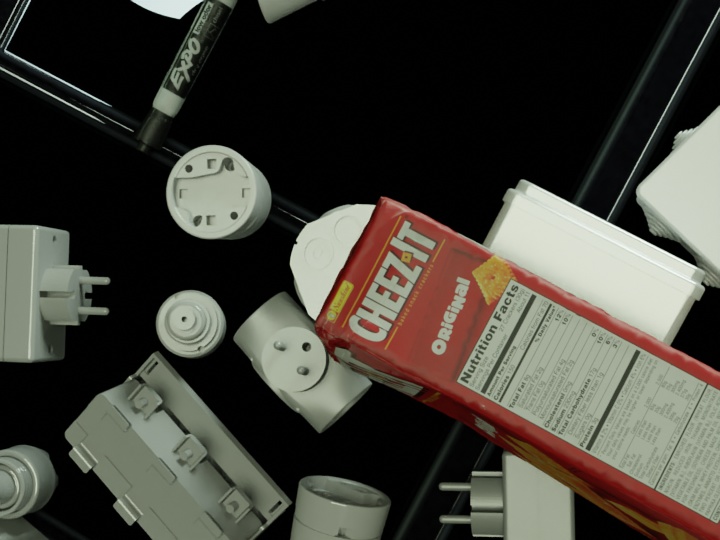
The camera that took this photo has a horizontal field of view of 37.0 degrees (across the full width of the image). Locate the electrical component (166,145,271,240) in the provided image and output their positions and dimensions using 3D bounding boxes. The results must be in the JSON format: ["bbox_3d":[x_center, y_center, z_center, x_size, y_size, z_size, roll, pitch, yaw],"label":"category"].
[{"bbox_3d":[-0.083,-0.045,0.653,0.055,0.047,0.055,0,88,10],"label":"electrical component"}]

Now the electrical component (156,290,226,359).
[{"bbox_3d":[-0.101,0.032,0.641,0.040,0.078,0.040,0,84,-4],"label":"electrical component"}]

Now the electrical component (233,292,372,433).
[{"bbox_3d":[-0.036,0.053,0.625,0.044,0.079,0.077,-44,82,-2],"label":"electrical component"}]

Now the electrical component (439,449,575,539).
[{"bbox_3d":[0.084,0.134,0.616,0.077,0.047,0.065,-1,88,10],"label":"electrical component"}]

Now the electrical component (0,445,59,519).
[{"bbox_3d":[-0.217,0.132,0.661,0.043,0.062,0.043,0,88,10],"label":"electrical component"}]

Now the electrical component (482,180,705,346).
[{"bbox_3d":[0.122,0.002,0.585,0.109,0.109,0.056,28,95,10],"label":"electrical component"}]

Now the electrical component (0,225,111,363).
[{"bbox_3d":[-0.192,0.015,0.669,0.076,0.047,0.083,1,88,9],"label":"electrical component"}]

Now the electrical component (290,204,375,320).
[{"bbox_3d":[0.000,0.000,0.634,0.080,0.051,0.080,0,88,10],"label":"electrical component"}]

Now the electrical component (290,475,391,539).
[{"bbox_3d":[-0.014,0.152,0.630,0.055,0.055,0.047,13,94,10],"label":"electrical component"}]

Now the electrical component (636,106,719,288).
[{"bbox_3d":[0.215,-0.042,0.600,0.099,0.048,0.099,-45,81,5],"label":"electrical component"}]

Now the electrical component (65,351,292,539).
[{"bbox_3d":[-0.112,0.121,0.638,0.121,0.063,0.078,47,112,9],"label":"electrical component"}]

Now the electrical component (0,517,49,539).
[{"bbox_3d":[-0.196,0.217,0.632,0.186,0.105,0.060,37,94,9],"label":"electrical component"}]

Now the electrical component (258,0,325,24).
[{"bbox_3d":[-0.031,-0.180,0.653,0.065,0.044,0.044,-15,85,4],"label":"electrical component"}]
